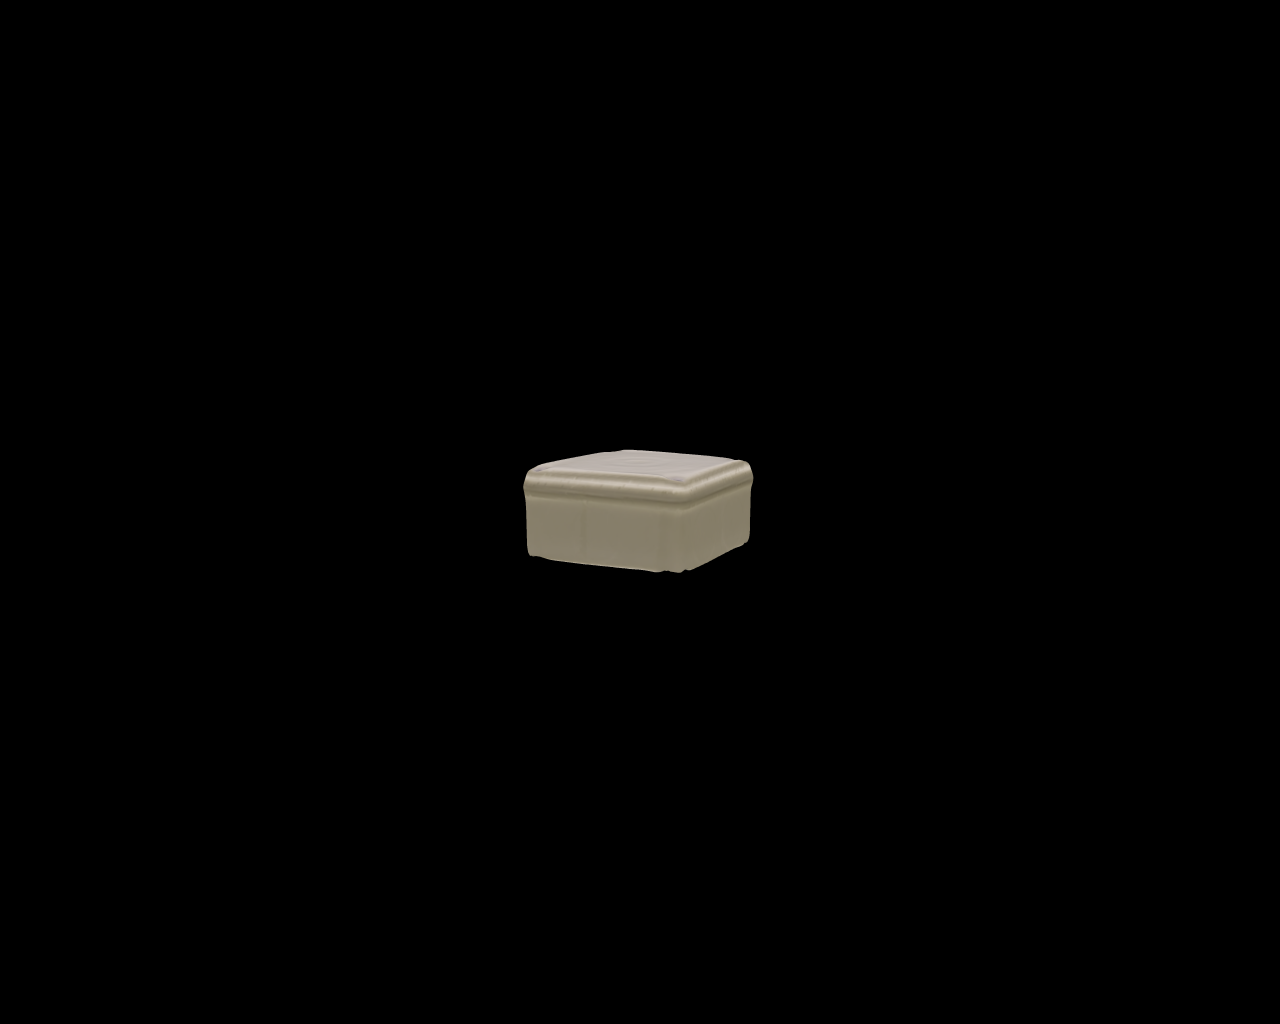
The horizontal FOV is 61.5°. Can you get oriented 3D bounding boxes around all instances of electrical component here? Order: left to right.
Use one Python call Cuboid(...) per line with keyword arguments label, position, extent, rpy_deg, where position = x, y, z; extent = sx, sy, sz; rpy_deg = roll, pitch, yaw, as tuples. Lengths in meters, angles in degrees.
Cuboid(label="electrical component", position=(0.001, -0.003, 0.650), extent=(0.109, 0.056, 0.109), rpy_deg=(5, 12, 28))
